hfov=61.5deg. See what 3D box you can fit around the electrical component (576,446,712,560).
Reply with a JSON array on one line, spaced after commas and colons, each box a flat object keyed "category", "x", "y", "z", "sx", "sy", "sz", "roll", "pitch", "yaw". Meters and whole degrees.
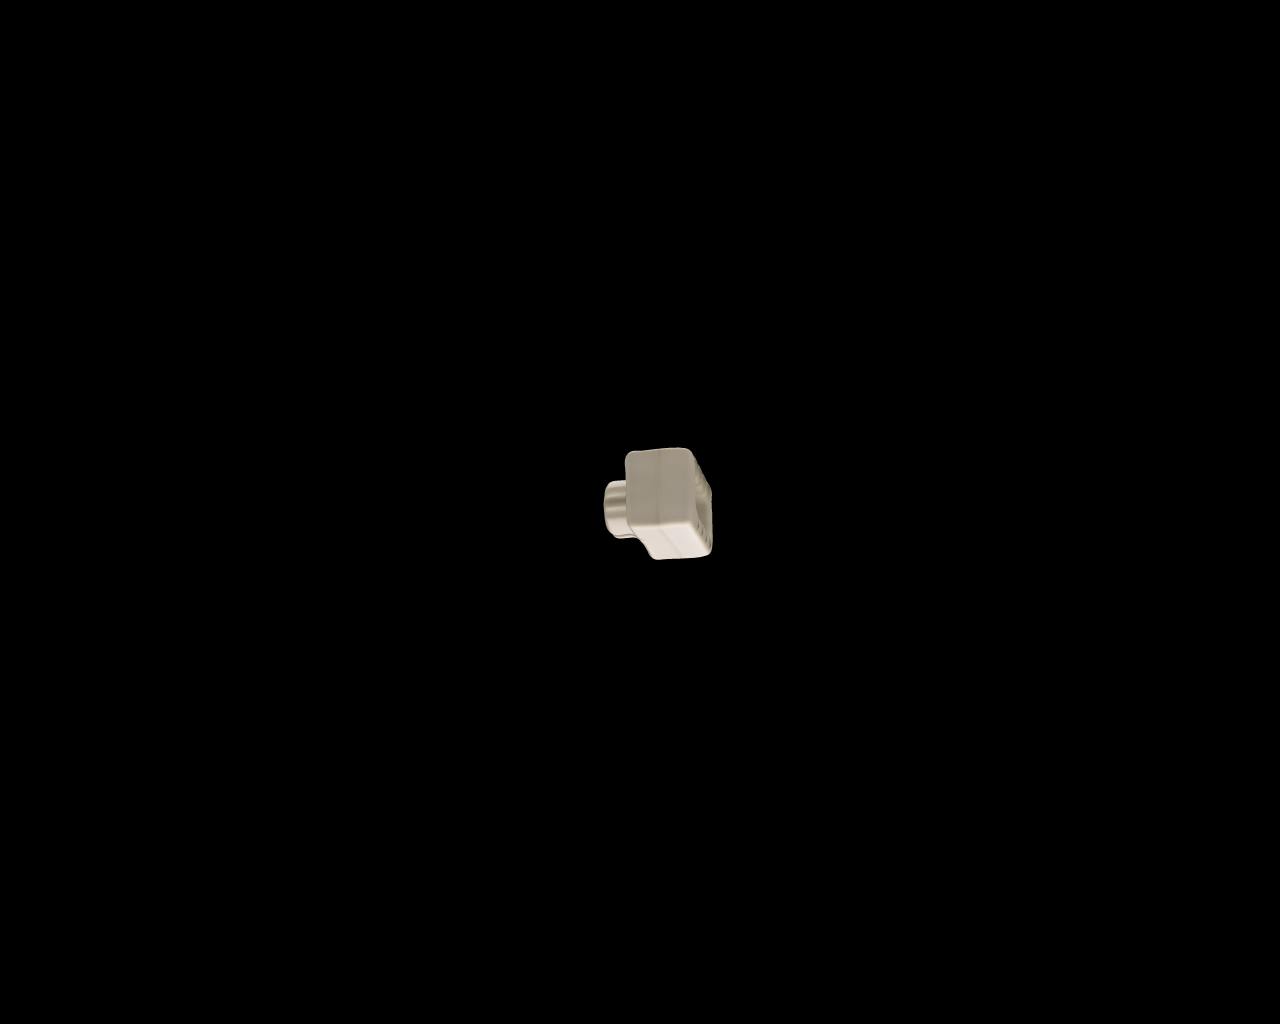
[{"category": "electrical component", "x": 0.001, "y": -0.003, "z": 0.650, "sx": 0.076, "sy": 0.047, "sz": 0.083, "roll": -3, "pitch": -16, "yaw": 11}]
